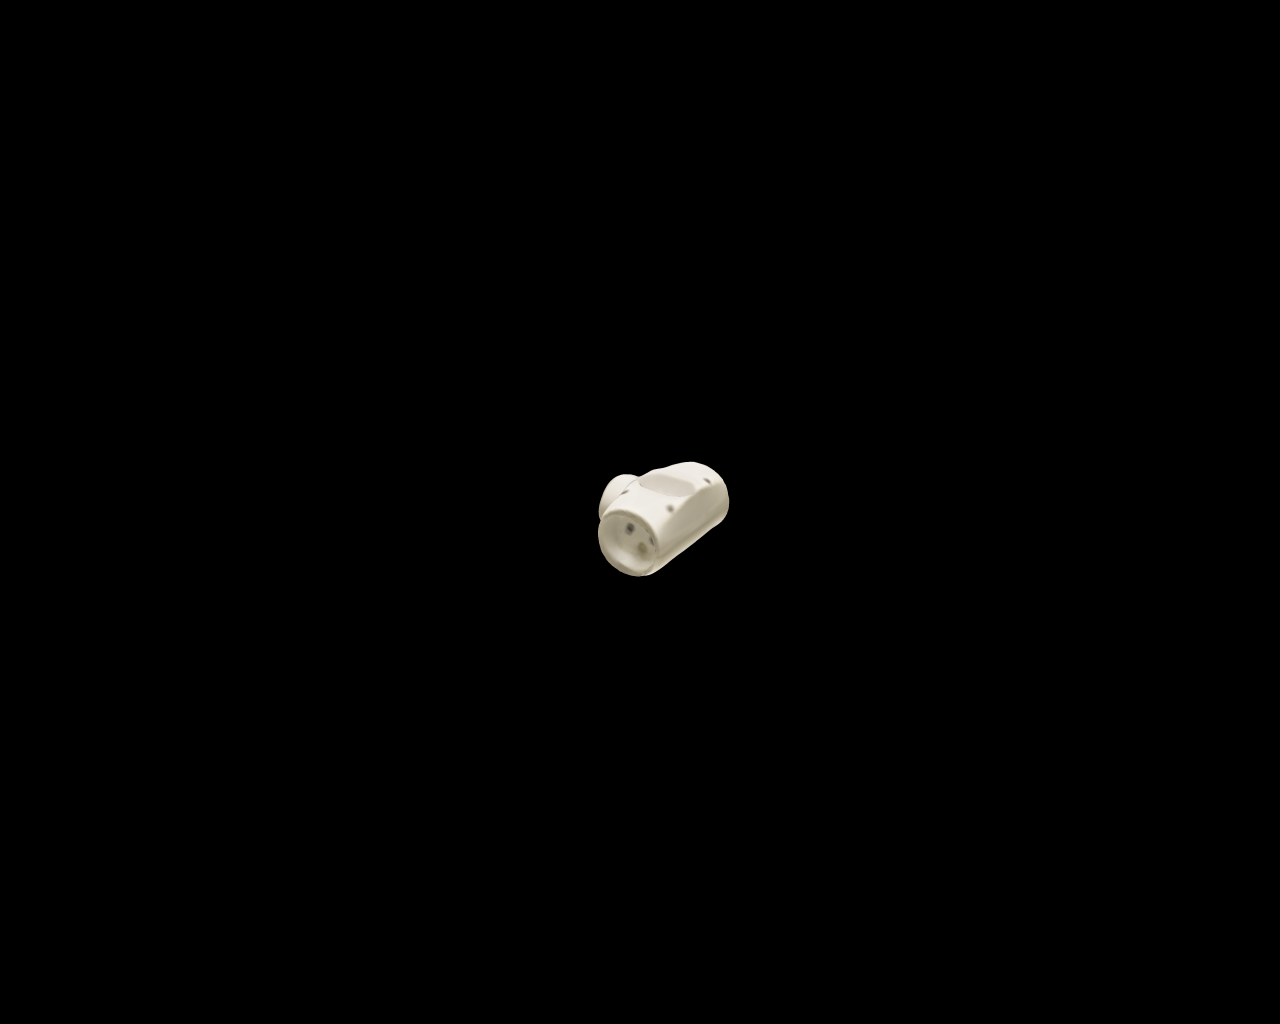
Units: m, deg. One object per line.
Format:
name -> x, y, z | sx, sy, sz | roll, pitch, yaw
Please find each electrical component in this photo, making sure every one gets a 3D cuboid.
electrical component -> 0.001, -0.003, 0.650 | 0.079, 0.043, 0.077 | 20, 35, 31
